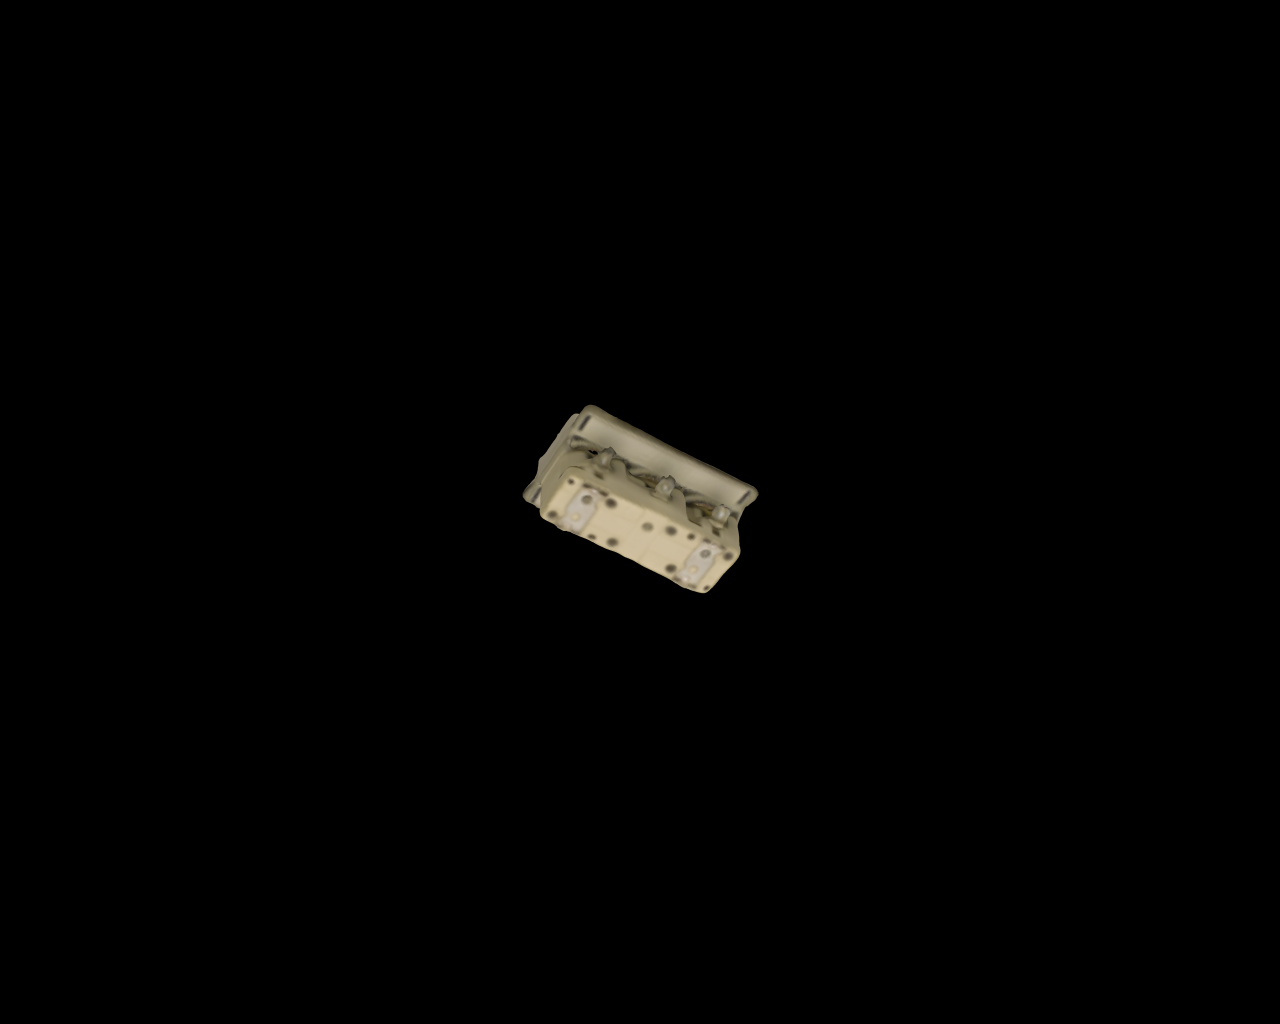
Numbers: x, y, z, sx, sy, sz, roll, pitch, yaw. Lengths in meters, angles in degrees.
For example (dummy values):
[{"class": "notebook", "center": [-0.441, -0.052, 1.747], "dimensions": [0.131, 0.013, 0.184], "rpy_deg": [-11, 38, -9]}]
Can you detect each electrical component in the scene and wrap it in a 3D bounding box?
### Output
[{"class": "electrical component", "center": [0.001, -0.003, 0.650], "dimensions": [0.121, 0.078, 0.063], "rpy_deg": [27, 33, -19]}]
